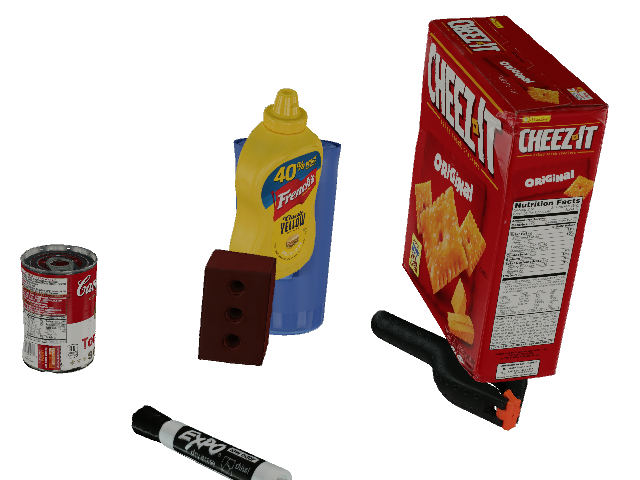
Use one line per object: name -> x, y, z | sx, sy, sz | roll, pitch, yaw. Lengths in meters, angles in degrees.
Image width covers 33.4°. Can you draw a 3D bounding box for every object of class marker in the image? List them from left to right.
marker -> -0.068, 0.123, 0.629 | 0.121, 0.020, 0.020 | 16, 10, 37

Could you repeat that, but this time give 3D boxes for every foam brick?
foam brick -> -0.065, 0.053, 0.848 | 0.053, 0.078, 0.051 | 6, 13, 2

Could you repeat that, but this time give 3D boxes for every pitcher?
pitcher -> -0.045, -0.007, 1.333 | 0.145, 0.243, 0.148 | 11, 14, 38

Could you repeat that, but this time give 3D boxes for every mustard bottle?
mustard bottle -> -0.040, -0.056, 1.026 | 0.096, 0.192, 0.058 | -24, 43, -39

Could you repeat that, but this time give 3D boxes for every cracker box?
cracker box -> 0.120, -0.031, 0.764 | 0.072, 0.214, 0.164 | -6, 33, -14

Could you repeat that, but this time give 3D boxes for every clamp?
clamp -> 0.134, 0.100, 0.928 | 0.120, 0.039, 0.172 | -17, 36, -23

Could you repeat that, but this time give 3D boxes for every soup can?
soup can -> -0.241, 0.063, 0.982 | 0.068, 0.102, 0.068 | 5, 19, -2
